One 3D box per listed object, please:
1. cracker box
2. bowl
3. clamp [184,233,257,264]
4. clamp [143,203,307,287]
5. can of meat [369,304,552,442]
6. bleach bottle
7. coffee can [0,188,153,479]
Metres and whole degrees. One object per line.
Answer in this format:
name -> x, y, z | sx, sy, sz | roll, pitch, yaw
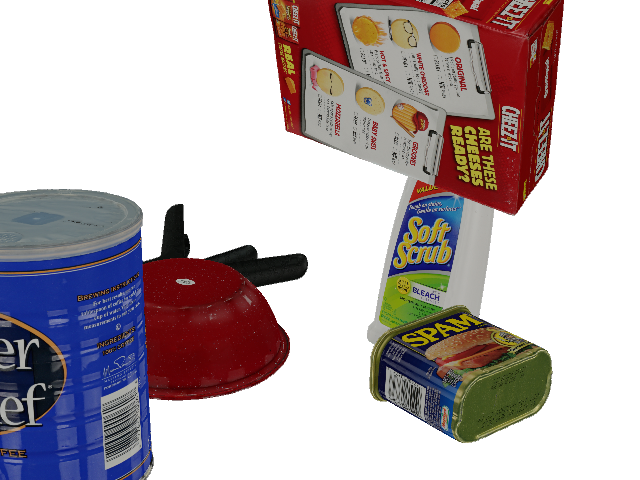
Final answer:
cracker box -> 0.069, -0.130, 0.806 | 0.214, 0.164, 0.072 | 22, 52, 25
bowl -> -0.102, 0.055, 0.792 | 0.162, 0.055, 0.162 | 2, 22, -1
clamp -> -0.153, 0.041, 1.204 | 0.120, 0.039, 0.171 | -2, 28, 30
clamp -> -0.135, 0.031, 1.014 | 0.165, 0.036, 0.209 | 26, 37, 28
can of meat -> 0.100, 0.093, 0.748 | 0.101, 0.057, 0.084 | -15, 27, -37
bleach bottle -> 0.107, -0.016, 0.973 | 0.103, 0.251, 0.067 | 19, 21, 36
coffee can -> -0.139, 0.054, 0.543 | 0.103, 0.140, 0.103 | 0, 17, 0
